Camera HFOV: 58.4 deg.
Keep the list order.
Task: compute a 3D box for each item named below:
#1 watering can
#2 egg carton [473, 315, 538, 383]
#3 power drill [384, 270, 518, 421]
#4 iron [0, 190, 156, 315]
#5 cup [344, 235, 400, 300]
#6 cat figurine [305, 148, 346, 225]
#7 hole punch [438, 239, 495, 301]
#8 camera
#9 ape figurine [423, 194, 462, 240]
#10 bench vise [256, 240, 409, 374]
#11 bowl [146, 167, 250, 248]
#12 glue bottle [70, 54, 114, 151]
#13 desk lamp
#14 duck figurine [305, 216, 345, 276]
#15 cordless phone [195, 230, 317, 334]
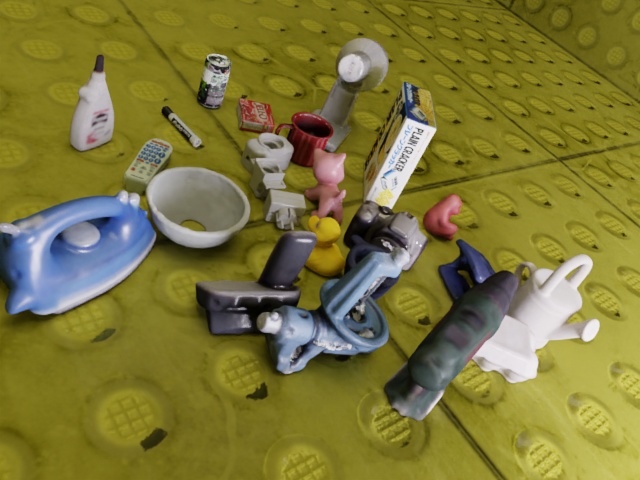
[{"bbox_3d":[0.414,0.103,1.009,0.172,0.194,0.101,42,42,19],"label":"watering can"},{"bbox_3d":[0.294,0.173,0.966,0.150,0.069,0.107,23,39,-3],"label":"egg carton"},{"bbox_3d":[0.181,0.155,0.814,0.075,0.208,0.230,39,41,16],"label":"power drill"},{"bbox_3d":[-0.320,-0.009,0.779,0.118,0.141,0.259,40,41,17],"label":"iron"},{"bbox_3d":[0.067,0.058,0.950,0.092,0.095,0.117,-5,48,-32],"label":"cup"},{"bbox_3d":[0.020,-0.112,1.096,0.067,0.117,0.127,3,44,-25],"label":"cat figurine"},{"bbox_3d":[0.292,0.059,1.074,0.101,0.091,0.108,4,44,-24],"label":"hole punch"},{"bbox_3d":[0.112,0.003,1.031,0.143,0.100,0.137,32,40,8],"label":"camera"},{"bbox_3d":[0.261,-0.055,1.182,0.076,0.092,0.078,23,39,-4],"label":"ape figurine"},{"bbox_3d":[0.029,0.100,0.785,0.208,0.219,0.121,-17,55,-40],"label":"bench vise"},{"bbox_3d":[-0.202,-0.041,0.931,0.168,0.074,0.167,15,40,-13],"label":"bowl"},{"bbox_3d":[-0.382,-0.235,0.971,0.037,0.173,0.078,33,40,10],"label":"glue bottle"},{"bbox_3d":[0.060,-0.338,1.291,0.118,0.213,0.203,28,39,3],"label":"desk lamp"},{"bbox_3d":[0.009,0.004,0.987,0.078,0.086,0.104,-22,58,-42],"label":"duck figurine"},{"bbox_3d":[-0.089,0.046,0.809,0.148,0.185,0.094,0,45,-28],"label":"cordless phone"}]
